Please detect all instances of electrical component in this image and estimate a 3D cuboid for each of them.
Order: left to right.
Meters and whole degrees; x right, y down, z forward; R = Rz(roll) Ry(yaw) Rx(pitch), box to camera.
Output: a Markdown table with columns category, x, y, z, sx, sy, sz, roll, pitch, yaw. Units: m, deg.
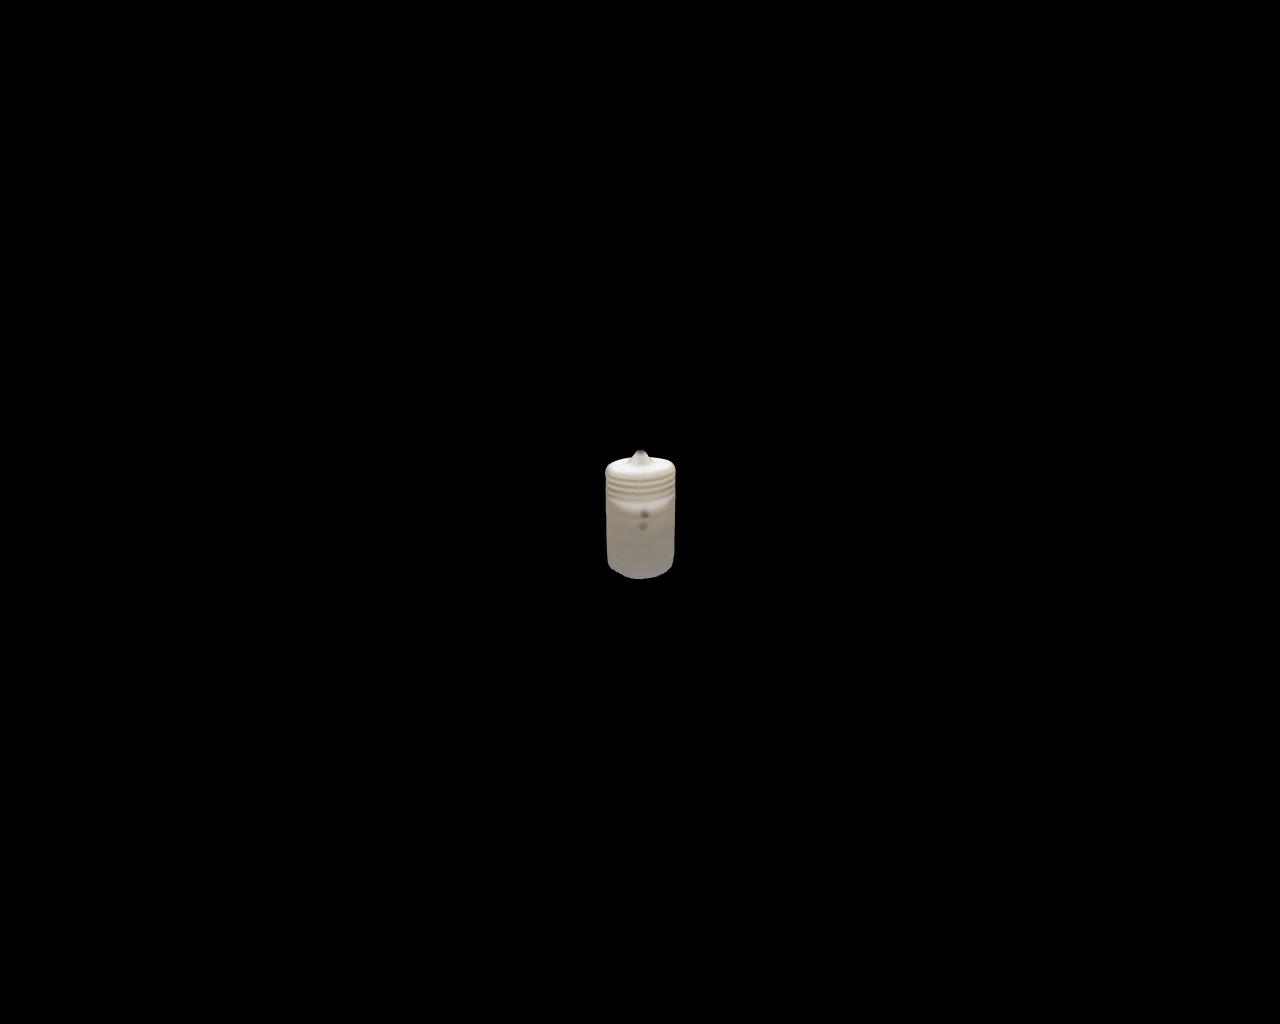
| category | x | y | z | sx | sy | sz | roll | pitch | yaw |
| --- | --- | --- | --- | --- | --- | --- | --- | --- | --- |
| electrical component | 0.001 | -0.003 | 0.650 | 0.043 | 0.080 | 0.043 | 0 | 29 | 0 |
